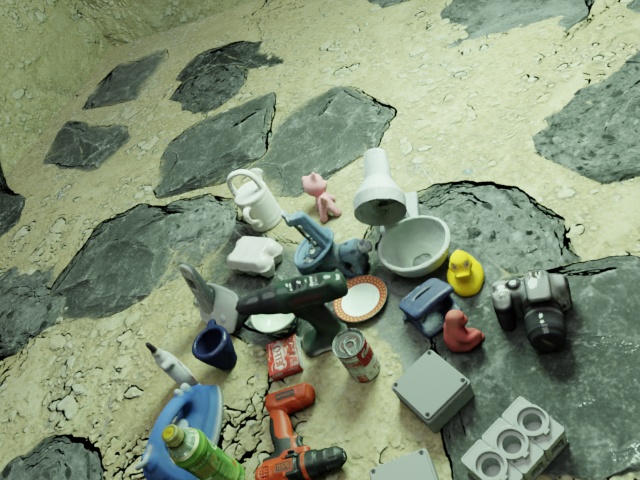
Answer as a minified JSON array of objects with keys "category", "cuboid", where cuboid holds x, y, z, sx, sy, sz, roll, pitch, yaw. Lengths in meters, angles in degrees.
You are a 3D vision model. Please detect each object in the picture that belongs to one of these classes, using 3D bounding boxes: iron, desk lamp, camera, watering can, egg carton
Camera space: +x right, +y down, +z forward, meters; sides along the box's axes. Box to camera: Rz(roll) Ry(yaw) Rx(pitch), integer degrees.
[{"category":"iron","cuboid":[-0.290,0.389,1.187,0.118,0.142,0.258,-6,46,27]},{"category":"desk lamp","cuboid":[0.155,-0.098,1.355,0.117,0.214,0.203,-13,43,20]},{"category":"camera","cuboid":[0.396,0.132,1.066,0.143,0.101,0.137,-12,44,21]},{"category":"watering can","cuboid":[-0.191,-0.127,1.607,0.101,0.195,0.172,-26,41,5]},{"category":"egg carton","cuboid":[-0.172,0.045,1.518,0.149,0.070,0.107,3,51,33]}]

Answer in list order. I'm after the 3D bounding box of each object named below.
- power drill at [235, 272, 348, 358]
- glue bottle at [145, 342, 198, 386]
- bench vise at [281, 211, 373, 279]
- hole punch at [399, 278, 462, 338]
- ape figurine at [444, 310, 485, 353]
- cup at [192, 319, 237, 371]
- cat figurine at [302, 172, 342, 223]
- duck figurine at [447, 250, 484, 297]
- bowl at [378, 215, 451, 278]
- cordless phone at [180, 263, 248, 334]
[{"category":"power drill","cuboid":[-0.035,0.157,1.216,0.229,0.209,0.075,-24,41,8]},{"category":"glue bottle","cuboid":[-0.342,0.283,1.300,0.037,0.174,0.077,-43,42,-14]},{"category":"bench vise","cuboid":[0.012,-0.004,1.341,0.207,0.220,0.121,-18,42,15]},{"category":"hole punch","cuboid":[0.220,0.129,1.182,0.109,0.091,0.100,-38,41,-8]},{"category":"ape figurine","cuboid":[0.269,0.170,1.110,0.076,0.092,0.077,-30,40,1]},{"category":"cup","cuboid":[-0.236,0.249,1.331,0.091,0.095,0.117,-22,41,10]},{"category":"cat figurine","cuboid":[-0.003,-0.129,1.555,0.067,0.118,0.127,-28,41,3]},{"category":"duck figurine","cuboid":[0.300,0.056,1.211,0.077,0.086,0.104,-15,43,18]},{"category":"bowl","cuboid":[0.221,0.027,1.297,0.167,0.075,0.167,-17,42,16]},{"category":"cordless phone","cuboid":[-0.263,0.136,1.392,0.147,0.186,0.094,12,56,39]}]
